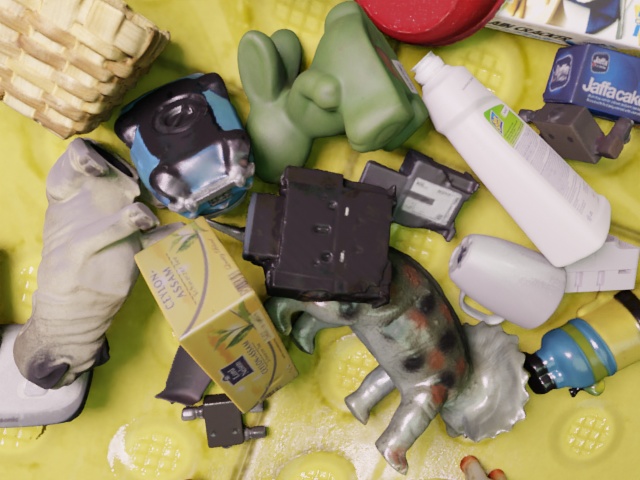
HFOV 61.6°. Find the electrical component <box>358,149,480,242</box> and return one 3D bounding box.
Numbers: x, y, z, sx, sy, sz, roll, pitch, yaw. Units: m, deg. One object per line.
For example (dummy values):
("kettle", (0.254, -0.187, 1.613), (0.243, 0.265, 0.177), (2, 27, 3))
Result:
("electrical component", (0.095, -0.051, 0.558), (0.119, 0.048, 0.074), (16, 112, -9))

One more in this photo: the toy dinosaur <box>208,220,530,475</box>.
("toy dinosaur", (0.075, 0.087, 0.565), (0.192, 0.131, 0.404), (-39, 102, -9))

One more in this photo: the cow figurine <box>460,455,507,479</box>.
("cow figurine", (0.168, 0.374, 0.640), (0.085, 0.127, 0.195), (36, 94, -11))

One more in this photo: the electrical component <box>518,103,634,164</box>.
("electrical component", (0.262, -0.112, 0.549), (0.078, 0.102, 0.045), (41, 87, -23))

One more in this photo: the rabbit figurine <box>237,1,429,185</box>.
("rabbit figurine", (-0.012, -0.124, 0.495), (0.170, 0.121, 0.159), (-31, 97, 25))

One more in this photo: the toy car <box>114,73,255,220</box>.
("toy car", (-0.110, -0.074, 0.495), (0.109, 0.162, 0.102), (-31, 145, -8))

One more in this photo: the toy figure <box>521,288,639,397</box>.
("toy figure", (0.324, 0.120, 0.617), (0.180, 0.089, 0.082), (-27, 113, -3))

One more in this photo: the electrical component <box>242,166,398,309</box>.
("electrical component", (-0.001, -0.001, 0.485), (0.134, 0.058, 0.115), (7, 73, -8))

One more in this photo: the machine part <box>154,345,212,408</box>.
("machine part", (-0.124, 0.119, 0.582), (0.084, 0.039, 0.139), (29, 97, -19))

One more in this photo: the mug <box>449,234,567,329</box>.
("mug", (0.193, 0.045, 0.594), (0.107, 0.081, 0.109), (28, 136, -6))

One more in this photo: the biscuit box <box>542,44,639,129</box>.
("biscuit box", (0.342, -0.151, 0.567), (0.203, 0.059, 0.062), (11, 102, -10))

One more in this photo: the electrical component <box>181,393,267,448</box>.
("electrical component", (-0.109, 0.207, 0.613), (0.094, 0.021, 0.063), (-4, 105, -7))

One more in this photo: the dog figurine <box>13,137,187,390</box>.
("dog figurine", (-0.229, 0.018, 0.492), (0.190, 0.172, 0.121), (-46, 146, 3))

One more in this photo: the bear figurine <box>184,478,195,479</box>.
("bear figurine", (-0.088, 0.360, 0.602), (0.196, 0.132, 0.120), (28, 96, -20))

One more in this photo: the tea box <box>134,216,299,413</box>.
("tea box", (-0.084, 0.072, 0.472), (0.068, 0.098, 0.169), (-33, 144, -11))

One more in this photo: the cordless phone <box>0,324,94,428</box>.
("cordless phone", (-0.301, 0.086, 0.527), (0.147, 0.089, 0.184), (1, 100, -8))
